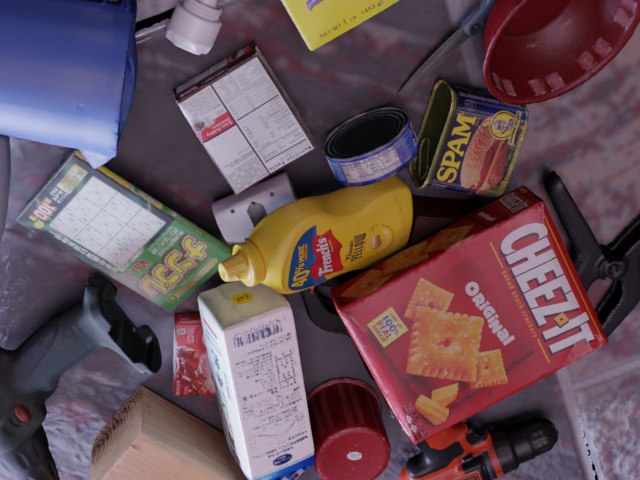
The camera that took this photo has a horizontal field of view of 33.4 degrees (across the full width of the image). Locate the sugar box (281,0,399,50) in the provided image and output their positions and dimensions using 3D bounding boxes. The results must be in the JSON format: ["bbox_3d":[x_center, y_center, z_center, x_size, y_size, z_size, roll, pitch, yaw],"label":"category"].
[{"bbox_3d":[-0.013,-0.261,0.909,0.093,0.048,0.176,-30,118,6],"label":"sugar box"}]

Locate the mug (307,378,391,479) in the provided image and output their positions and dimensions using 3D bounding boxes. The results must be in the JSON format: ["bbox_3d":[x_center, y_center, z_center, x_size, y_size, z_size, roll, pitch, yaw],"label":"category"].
[{"bbox_3d":[0.032,0.217,1.136,0.093,0.081,0.117,-20,118,1],"label":"mug"}]

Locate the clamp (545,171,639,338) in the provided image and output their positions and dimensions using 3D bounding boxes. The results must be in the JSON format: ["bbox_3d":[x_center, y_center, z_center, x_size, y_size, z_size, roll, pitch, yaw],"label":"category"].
[{"bbox_3d":[0.307,0.017,1.104,0.164,0.036,0.210,-6,119,-6],"label":"clamp"}]

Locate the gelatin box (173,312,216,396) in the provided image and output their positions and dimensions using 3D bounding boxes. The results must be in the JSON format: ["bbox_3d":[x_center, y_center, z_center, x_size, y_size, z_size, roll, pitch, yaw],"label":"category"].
[{"bbox_3d":[-0.113,0.116,1.091,0.073,0.030,0.089,0,117,-10],"label":"gelatin box"}]

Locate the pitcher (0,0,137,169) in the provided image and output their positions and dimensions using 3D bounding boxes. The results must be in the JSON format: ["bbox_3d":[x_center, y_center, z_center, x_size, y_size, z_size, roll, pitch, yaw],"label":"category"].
[{"bbox_3d":[-0.272,-0.160,0.877,0.242,0.145,0.149,8,73,-10],"label":"pitcher"}]

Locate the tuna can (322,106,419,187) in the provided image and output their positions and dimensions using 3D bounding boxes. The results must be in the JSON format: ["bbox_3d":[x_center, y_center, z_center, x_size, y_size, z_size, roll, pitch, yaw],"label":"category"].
[{"bbox_3d":[0.047,-0.086,0.984,0.086,0.086,0.033,-25,119,4],"label":"tuna can"}]

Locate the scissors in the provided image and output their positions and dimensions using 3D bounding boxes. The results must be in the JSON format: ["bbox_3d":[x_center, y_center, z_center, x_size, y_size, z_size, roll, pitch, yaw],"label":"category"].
[{"bbox_3d":[0.159,-0.201,0.979,0.096,0.016,0.202,5,135,-36],"label":"scissors"}]

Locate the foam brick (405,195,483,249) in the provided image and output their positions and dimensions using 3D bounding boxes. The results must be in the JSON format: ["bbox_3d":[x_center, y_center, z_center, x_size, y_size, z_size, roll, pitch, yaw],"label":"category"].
[{"bbox_3d":[0.122,-0.008,1.054,0.078,0.051,0.053,4,116,-11],"label":"foam brick"}]

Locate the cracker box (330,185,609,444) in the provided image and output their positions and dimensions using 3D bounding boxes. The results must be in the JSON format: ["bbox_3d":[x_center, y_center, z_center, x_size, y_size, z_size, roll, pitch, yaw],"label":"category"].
[{"bbox_3d":[0.141,0.073,1.012,0.213,0.072,0.164,-28,108,2],"label":"cracker box"}]

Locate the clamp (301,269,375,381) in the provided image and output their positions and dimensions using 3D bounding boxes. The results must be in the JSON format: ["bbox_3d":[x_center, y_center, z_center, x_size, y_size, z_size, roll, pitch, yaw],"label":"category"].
[{"bbox_3d":[0.040,0.080,1.094,0.171,0.039,0.120,24,106,-21],"label":"clamp"}]

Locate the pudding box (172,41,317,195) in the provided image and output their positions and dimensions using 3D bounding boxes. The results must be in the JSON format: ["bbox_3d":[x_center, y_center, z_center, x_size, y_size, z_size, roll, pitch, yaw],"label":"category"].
[{"bbox_3d":[-0.068,-0.110,0.980,0.090,0.039,0.113,-30,119,6],"label":"pudding box"}]

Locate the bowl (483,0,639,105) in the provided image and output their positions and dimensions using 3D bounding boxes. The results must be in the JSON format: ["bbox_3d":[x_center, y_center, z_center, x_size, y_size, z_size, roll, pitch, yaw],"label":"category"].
[{"bbox_3d":[0.205,-0.197,0.948,0.162,0.055,0.162,-19,147,-13],"label":"bowl"}]

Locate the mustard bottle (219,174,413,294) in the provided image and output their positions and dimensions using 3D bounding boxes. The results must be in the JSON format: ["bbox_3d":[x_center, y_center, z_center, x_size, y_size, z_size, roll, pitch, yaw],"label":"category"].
[{"bbox_3d":[-0.006,0.002,0.994,0.191,0.058,0.096,-18,140,-26],"label":"mustard bottle"}]

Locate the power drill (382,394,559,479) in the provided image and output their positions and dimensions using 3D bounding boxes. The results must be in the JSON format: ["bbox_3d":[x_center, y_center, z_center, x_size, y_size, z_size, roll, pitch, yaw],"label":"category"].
[{"bbox_3d":[0.156,0.196,1.145,0.184,0.057,0.187,-24,127,1],"label":"power drill"}]

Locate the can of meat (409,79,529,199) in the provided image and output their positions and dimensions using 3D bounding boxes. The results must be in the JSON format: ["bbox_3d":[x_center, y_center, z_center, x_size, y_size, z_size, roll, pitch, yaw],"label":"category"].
[{"bbox_3d":[0.141,-0.093,1.012,0.083,0.057,0.102,9,115,-16],"label":"can of meat"}]

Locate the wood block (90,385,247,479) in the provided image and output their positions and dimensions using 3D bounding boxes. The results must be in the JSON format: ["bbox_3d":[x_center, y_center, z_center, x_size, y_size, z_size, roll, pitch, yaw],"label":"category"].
[{"bbox_3d":[-0.131,0.255,1.125,0.206,0.090,0.091,36,105,-23],"label":"wood block"}]
